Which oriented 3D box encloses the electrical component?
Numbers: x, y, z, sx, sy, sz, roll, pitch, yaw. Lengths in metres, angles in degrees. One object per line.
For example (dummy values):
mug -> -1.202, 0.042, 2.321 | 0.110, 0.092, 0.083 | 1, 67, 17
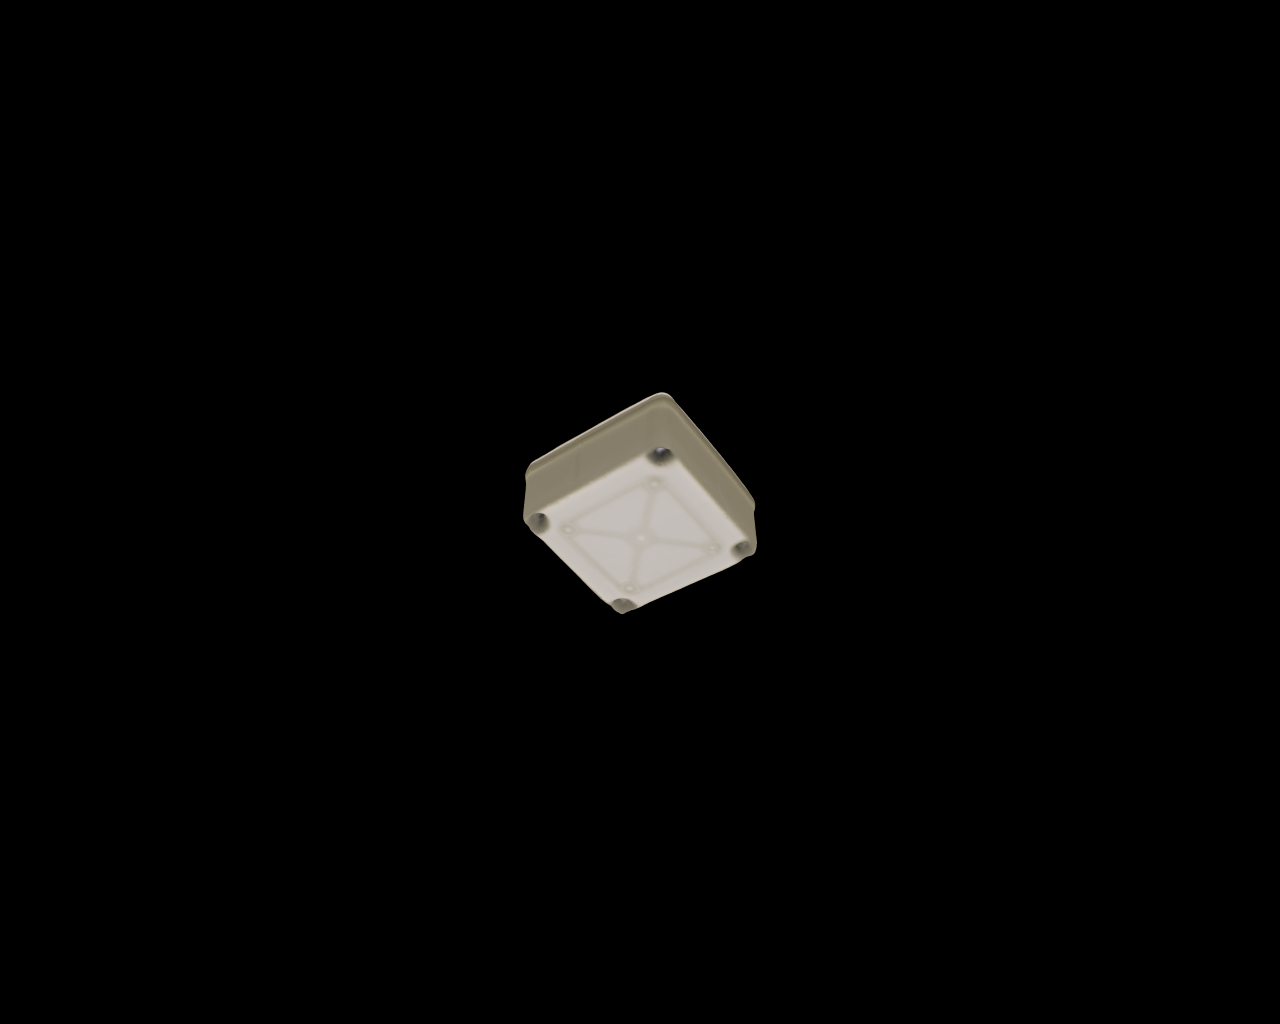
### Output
electrical component -> 0.001, -0.003, 0.650 | 0.108, 0.056, 0.108 | -27, -53, 22
